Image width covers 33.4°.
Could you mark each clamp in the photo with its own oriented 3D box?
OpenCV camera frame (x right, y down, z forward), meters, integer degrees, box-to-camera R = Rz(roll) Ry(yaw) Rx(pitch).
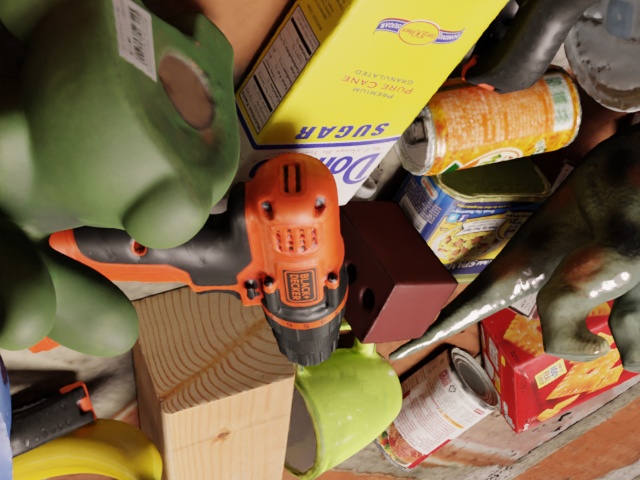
[{"bbox_3d":[-0.249,0.143,0.691,0.209,0.036,0.165,-20,-178,-38],"label":"clamp"},{"bbox_3d":[0.121,-0.126,0.540,0.039,0.120,0.172,23,136,-4],"label":"clamp"}]

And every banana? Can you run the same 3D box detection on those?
[{"bbox_3d":[-0.184,0.156,0.743,0.198,0.069,0.037,-7,121,26],"label":"banana"}]

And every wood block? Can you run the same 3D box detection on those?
[{"bbox_3d":[-0.079,0.125,0.770,0.090,0.090,0.206,-15,146,-16],"label":"wood block"}]

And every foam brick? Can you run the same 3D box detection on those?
[{"bbox_3d":[0.037,0.019,0.668,0.051,0.078,0.053,-2,133,-38],"label":"foam brick"}]

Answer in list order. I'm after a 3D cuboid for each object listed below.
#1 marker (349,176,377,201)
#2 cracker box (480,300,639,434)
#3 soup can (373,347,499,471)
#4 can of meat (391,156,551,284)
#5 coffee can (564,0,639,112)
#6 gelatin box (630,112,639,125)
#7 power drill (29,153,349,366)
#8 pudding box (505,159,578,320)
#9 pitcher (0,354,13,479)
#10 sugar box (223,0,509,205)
[{"bbox_3d":[-0.005,0.001,0.710,0.020,0.020,0.121,7,135,-42],"label":"marker"},{"bbox_3d":[0.253,0.079,0.958,0.213,0.072,0.164,-25,148,-4],"label":"cracker box"},{"bbox_3d":[0.100,0.151,0.955,0.102,0.068,0.068,-40,146,20],"label":"soup can"},{"bbox_3d":[0.094,-0.018,0.719,0.101,0.057,0.084,-2,139,-34],"label":"can of meat"},{"bbox_3d":[0.222,-0.133,0.601,0.140,0.103,0.103,-12,145,-23],"label":"coffee can"},{"bbox_3d":[0.264,-0.051,0.770,0.073,0.089,0.030,73,38,-58],"label":"gelatin box"},{"bbox_3d":[-0.077,0.023,0.604,0.187,0.057,0.184,-5,145,-1],"label":"power drill"},{"bbox_3d":[0.175,0.003,0.769,0.113,0.039,0.089,-65,156,8],"label":"pudding box"},{"bbox_3d":[-0.287,0.089,0.548,0.242,0.145,0.149,-7,131,-22],"label":"pitcher"},{"bbox_3d":[0.017,-0.090,0.571,0.093,0.048,0.176,3,137,-38],"label":"sugar box"}]
